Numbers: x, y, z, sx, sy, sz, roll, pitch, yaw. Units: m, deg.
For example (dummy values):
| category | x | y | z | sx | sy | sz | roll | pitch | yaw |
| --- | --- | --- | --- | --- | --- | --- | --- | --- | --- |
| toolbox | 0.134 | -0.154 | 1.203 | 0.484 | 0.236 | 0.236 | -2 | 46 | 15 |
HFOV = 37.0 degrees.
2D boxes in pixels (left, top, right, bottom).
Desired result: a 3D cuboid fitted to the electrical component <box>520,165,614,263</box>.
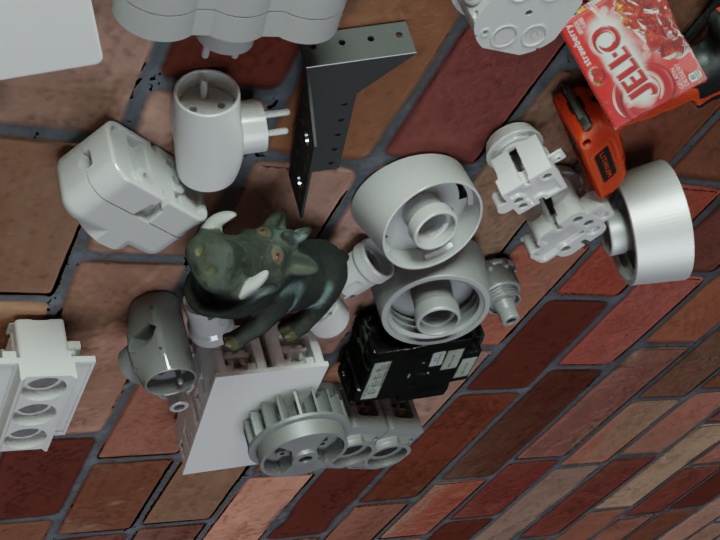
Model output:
| category | x | y | z | sx | sy | sz | roll | pitch | yaw |
| --- | --- | --- | --- | --- | --- | --- | --- | --- | --- |
| electrical component | 0.171 | -0.052 | 0.925 | 0.078 | 0.057 | 0.058 | -38 | 144 | 27 |

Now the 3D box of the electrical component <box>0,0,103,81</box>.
| category | x | y | z | sx | sy | sz | roll | pitch | yaw |
| --- | --- | --- | --- | --- | --- | --- | --- | --- | --- |
| electrical component | -0.194 | -0.153 | 0.586 | 0.100 | 0.048 | 0.099 | -12 | 147 | -11 |

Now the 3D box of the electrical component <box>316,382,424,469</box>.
| category | x | y | z | sx | sy | sz | roll | pitch | yaw |
| --- | --- | --- | --- | --- | --- | --- | --- | --- | --- |
| electrical component | -0.018 | 0.173 | 1.161 | 0.150 | 0.061 | 0.089 | 10 | 138 | -38 |

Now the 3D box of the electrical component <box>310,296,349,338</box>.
| category | x | y | z | sx | sy | sz | roll | pitch | yaw |
| --- | --- | --- | --- | --- | --- | --- | --- | --- | --- |
| electrical component | -0.038 | 0.030 | 0.955 | 0.040 | 0.040 | 0.078 | -24 | 148 | 7 |

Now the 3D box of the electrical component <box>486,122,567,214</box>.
| category | x | y | z | sx | sy | sz | roll | pitch | yaw |
| --- | --- | --- | --- | --- | --- | --- | --- | --- | --- |
| electrical component | 0.129 | -0.084 | 0.856 | 0.066 | 0.055 | 0.048 | -30 | 146 | 17 |

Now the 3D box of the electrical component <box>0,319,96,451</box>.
| category | x | y | z | sx | sy | sz | roll | pitch | yaw |
| --- | --- | --- | --- | --- | --- | --- | --- | --- | --- |
| electrical component | -0.278 | 0.097 | 0.908 | 0.079 | 0.063 | 0.121 | 1 | 143 | -29 |

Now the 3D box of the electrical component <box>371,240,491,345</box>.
| category | x | y | z | sx | sy | sz | roll | pitch | yaw |
| --- | --- | --- | --- | --- | --- | --- | --- | --- | --- |
| electrical component | 0.065 | 0.024 | 0.963 | 0.108 | 0.060 | 0.108 | -6 | 140 | -5 |

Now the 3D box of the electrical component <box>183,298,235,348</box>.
| category | x | y | z | sx | sy | sz | roll | pitch | yaw |
| --- | --- | --- | --- | --- | --- | --- | --- | --- | --- |
| electrical component | -0.130 | 0.038 | 0.920 | 0.040 | 0.040 | 0.046 | -15 | 143 | -7 |

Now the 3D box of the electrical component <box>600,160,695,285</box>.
| category | x | y | z | sx | sy | sz | roll | pitch | yaw |
| --- | --- | --- | --- | --- | --- | --- | --- | --- | --- |
| electrical component | 0.244 | -0.038 | 0.943 | 0.060 | 0.108 | 0.108 | -12 | 148 | -1 |

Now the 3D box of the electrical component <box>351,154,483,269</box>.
| category | x | y | z | sx | sy | sz | roll | pitch | yaw |
| --- | --- | --- | --- | --- | --- | --- | --- | --- | --- |
| electrical component | 0.048 | -0.050 | 0.880 | 0.099 | 0.064 | 0.099 | -17 | 136 | -17 |

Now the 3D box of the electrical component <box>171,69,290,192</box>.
| category | x | y | z | sx | sy | sz | roll | pitch | yaw |
| --- | --- | --- | --- | --- | --- | --- | --- | --- | --- |
| electrical component | -0.087 | -0.096 | 0.734 | 0.079 | 0.043 | 0.077 | -10 | 147 | -15 |

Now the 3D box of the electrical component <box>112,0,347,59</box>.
| category | x | y | z | sx | sy | sz | roll | pitch | yaw |
| --- | --- | --- | --- | --- | --- | --- | --- | --- | --- |
| electrical component | -0.078 | -0.154 | 0.643 | 0.138 | 0.052 | 0.073 | -4 | 145 | -22 |

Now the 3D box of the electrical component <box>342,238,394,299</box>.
| category | x | y | z | sx | sy | sz | roll | pitch | yaw |
| --- | --- | --- | --- | --- | --- | --- | --- | --- | --- |
| electrical component | 0.000 | 0.000 | 0.931 | 0.046 | 0.040 | 0.040 | -34 | 145 | 31 |

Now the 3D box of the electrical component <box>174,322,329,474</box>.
| category | x | y | z | sx | sy | sz | roll | pitch | yaw |
| --- | --- | --- | --- | --- | --- | --- | --- | --- | --- |
| electrical component | -0.111 | 0.120 | 1.034 | 0.105 | 0.060 | 0.186 | -4 | 145 | -23 |

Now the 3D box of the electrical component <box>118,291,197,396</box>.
| category | x | y | z | sx | sy | sz | roll | pitch | yaw |
| --- | --- | --- | --- | --- | --- | --- | --- | --- | --- |
| electrical component | -0.178 | 0.071 | 0.908 | 0.079 | 0.077 | 0.043 | -39 | 143 | 29 |

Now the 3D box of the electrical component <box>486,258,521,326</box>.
| category | x | y | z | sx | sy | sz | roll | pitch | yaw |
| --- | --- | --- | --- | --- | --- | --- | --- | --- | --- |
| electrical component | 0.132 | 0.023 | 1.013 | 0.048 | 0.062 | 0.048 | -14 | 148 | -9 |

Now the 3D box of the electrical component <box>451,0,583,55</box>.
| category | x | y | z | sx | sy | sz | roll | pitch | yaw |
| --- | --- | --- | --- | --- | --- | --- | --- | --- | --- |
| electrical component | 0.100 | -0.183 | 0.696 | 0.080 | 0.051 | 0.080 | -14 | 148 | -9 |

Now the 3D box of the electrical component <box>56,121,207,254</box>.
| category | x | y | z | sx | sy | sz | roll | pitch | yaw |
| --- | --- | --- | --- | --- | --- | --- | --- | --- | --- |
| electrical component | -0.161 | -0.053 | 0.750 | 0.059 | 0.053 | 0.095 | -32 | 146 | 20 |

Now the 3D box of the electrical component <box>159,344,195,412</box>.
| category | x | y | z | sx | sy | sz | roll | pitch | yaw |
| --- | --- | --- | --- | --- | --- | --- | --- | --- | --- |
| electrical component | -0.168 | 0.097 | 0.965 | 0.048 | 0.062 | 0.048 | -14 | 147 | -9 |
